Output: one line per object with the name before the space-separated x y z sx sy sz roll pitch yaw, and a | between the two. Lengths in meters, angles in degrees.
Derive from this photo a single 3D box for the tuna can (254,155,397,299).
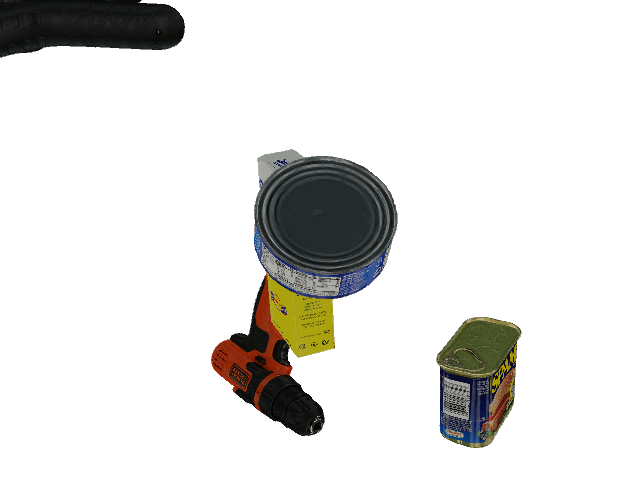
tuna can | 0.002 -0.008 0.647 0.086 0.086 0.034 0 -34 -5

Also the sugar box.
sugar box | -0.024 0.011 1.008 0.048 0.176 0.093 -13 21 -16

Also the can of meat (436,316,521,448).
can of meat | 0.150 0.134 1.009 0.058 0.084 0.101 11 28 26

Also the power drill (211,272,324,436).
power drill | -0.037 0.105 1.200 0.057 0.188 0.185 13 12 -47

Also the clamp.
clamp | -0.169 -0.133 0.622 0.171 0.039 0.120 -4 22 -10
